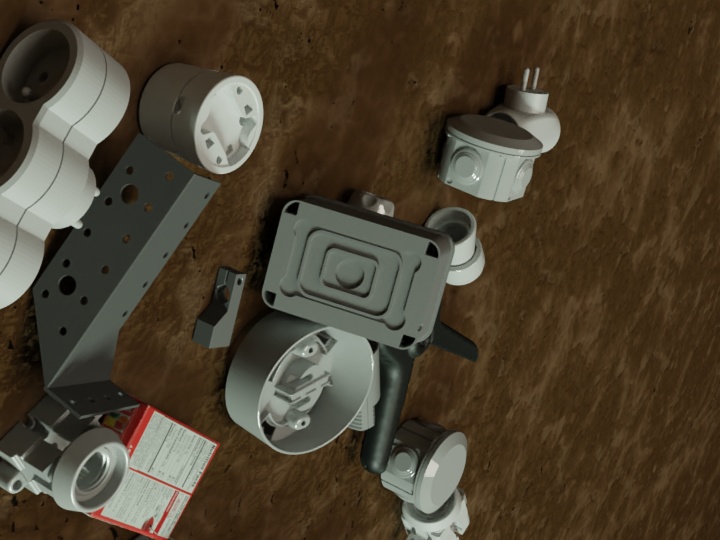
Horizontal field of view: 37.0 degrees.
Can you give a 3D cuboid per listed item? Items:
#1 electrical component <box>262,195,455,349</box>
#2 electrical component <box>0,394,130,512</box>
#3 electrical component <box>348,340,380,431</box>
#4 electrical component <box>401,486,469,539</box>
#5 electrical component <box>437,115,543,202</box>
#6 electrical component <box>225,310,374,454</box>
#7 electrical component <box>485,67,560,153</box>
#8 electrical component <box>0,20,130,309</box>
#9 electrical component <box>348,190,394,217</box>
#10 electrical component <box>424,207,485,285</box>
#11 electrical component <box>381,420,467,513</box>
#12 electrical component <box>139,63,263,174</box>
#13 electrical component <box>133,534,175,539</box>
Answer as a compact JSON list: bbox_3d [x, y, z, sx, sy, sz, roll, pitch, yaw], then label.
[{"bbox_3d":[0.000,0.000,0.727,0.057,0.113,0.078,-22,129,-74],"label":"electrical component"},{"bbox_3d":[-0.162,0.103,0.596,0.066,0.055,0.048,-49,144,-30],"label":"electrical component"},{"bbox_3d":[-0.006,0.090,0.845,0.043,0.043,0.081,-38,138,-41],"label":"electrical component"},{"bbox_3d":[0.072,0.235,1.042,0.078,0.058,0.057,-52,148,-26],"label":"electrical component"},{"bbox_3d":[0.104,-0.092,0.873,0.080,0.080,0.051,-17,128,-53],"label":"electrical component"},{"bbox_3d":[-0.044,0.078,0.756,0.099,0.064,0.099,-35,136,-43],"label":"electrical component"},{"bbox_3d":[0.142,-0.137,0.938,0.077,0.044,0.079,-17,122,-52],"label":"electrical component"},{"bbox_3d":[-0.154,-0.043,0.522,0.138,0.052,0.074,-64,149,-9],"label":"electrical component"},{"bbox_3d":[0.001,-0.026,0.795,0.035,0.035,0.061,5,106,-58],"label":"electrical component"},{"bbox_3d":[0.081,-0.019,0.913,0.045,0.045,0.055,-54,146,-24],"label":"electrical component"},{"bbox_3d":[0.061,0.180,0.997,0.080,0.051,0.080,-35,136,-43],"label":"electrical component"},{"bbox_3d":[-0.090,-0.086,0.602,0.055,0.047,0.055,-35,136,-43],"label":"electrical component"},{"bbox_3d":[-0.130,0.215,0.693,0.066,0.077,0.047,-31,133,-46],"label":"electrical component"}]
